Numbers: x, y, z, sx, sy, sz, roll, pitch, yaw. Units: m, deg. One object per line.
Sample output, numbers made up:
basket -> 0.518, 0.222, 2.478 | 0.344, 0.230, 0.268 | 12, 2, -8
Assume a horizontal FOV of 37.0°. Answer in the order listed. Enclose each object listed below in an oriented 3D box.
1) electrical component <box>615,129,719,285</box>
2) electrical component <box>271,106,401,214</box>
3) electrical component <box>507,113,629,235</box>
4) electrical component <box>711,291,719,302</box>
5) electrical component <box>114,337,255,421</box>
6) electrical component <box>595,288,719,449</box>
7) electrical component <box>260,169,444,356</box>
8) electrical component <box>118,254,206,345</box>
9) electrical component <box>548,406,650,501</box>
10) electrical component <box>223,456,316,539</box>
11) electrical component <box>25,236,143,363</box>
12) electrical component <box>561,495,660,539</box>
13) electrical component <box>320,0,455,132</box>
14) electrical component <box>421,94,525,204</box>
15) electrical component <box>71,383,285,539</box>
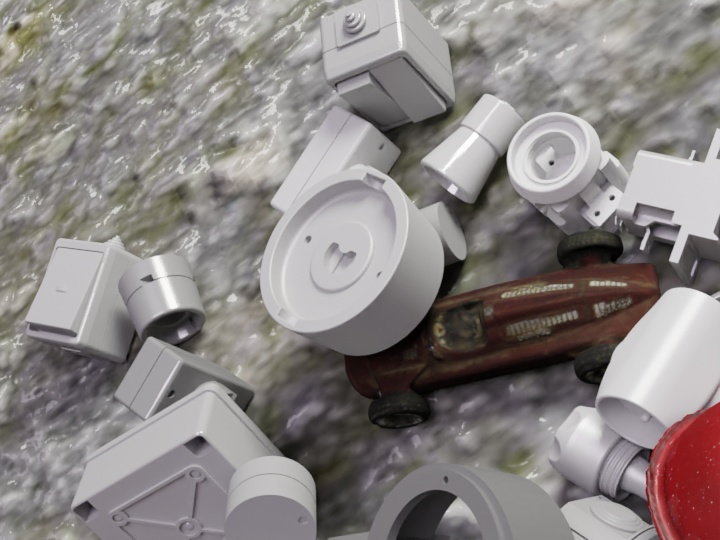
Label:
electrical component -> 0.184, -0.038, 0.614 | 0.064, 0.042, 0.081 | 18, 80, 30
electrical component -> -0.004, -0.056, 0.737 | 0.076, 0.047, 0.083 | 33, 90, 36
electrical component -> 0.124, -0.060, 0.653 | 0.058, 0.057, 0.078 | -48, 54, 7
electrical component -> 0.227, 0.005, 0.571 | 0.079, 0.044, 0.077 | -31, 58, 18
electrical component -> -0.104, 0.090, 0.717 | 0.076, 0.083, 0.047 | 29, 87, 36
electrical component -> 0.175, 0.063, 0.570 | 0.077, 0.079, 0.044 | -51, 6, -24
electrical component -> 0.000, 0.000, 0.652 | 0.108, 0.060, 0.108 | -20, 53, 29
electrical component -> -0.144, 0.024, 0.787 | 0.055, 0.055, 0.047 | -35, 60, 15
electrical component -> 0.138, 0.105, 0.586 | 0.062, 0.043, 0.043 | 29, 88, 35
electrical component -> -0.056, 0.184, 0.619 | 0.073, 0.052, 0.138 | -96, 13, -64
electrical component -> -0.206, 0.016, 0.824 | 0.062, 0.061, 0.096 | 7, 75, 33
electrical component -> 0.124, 0.159, 0.552 | 0.051, 0.080, 0.080 | 29, 88, 42
electrical component -> 0.016, -0.141, 0.728 | 0.062, 0.096, 0.061 | -18, 63, 25
electrical component -> 0.077, -0.081, 0.702 | 0.044, 0.044, 0.065 | 38, 88, 36
electrical component -> -0.103, 0.143, 0.675 | 0.109, 0.108, 0.056 | -31, 24, 17
